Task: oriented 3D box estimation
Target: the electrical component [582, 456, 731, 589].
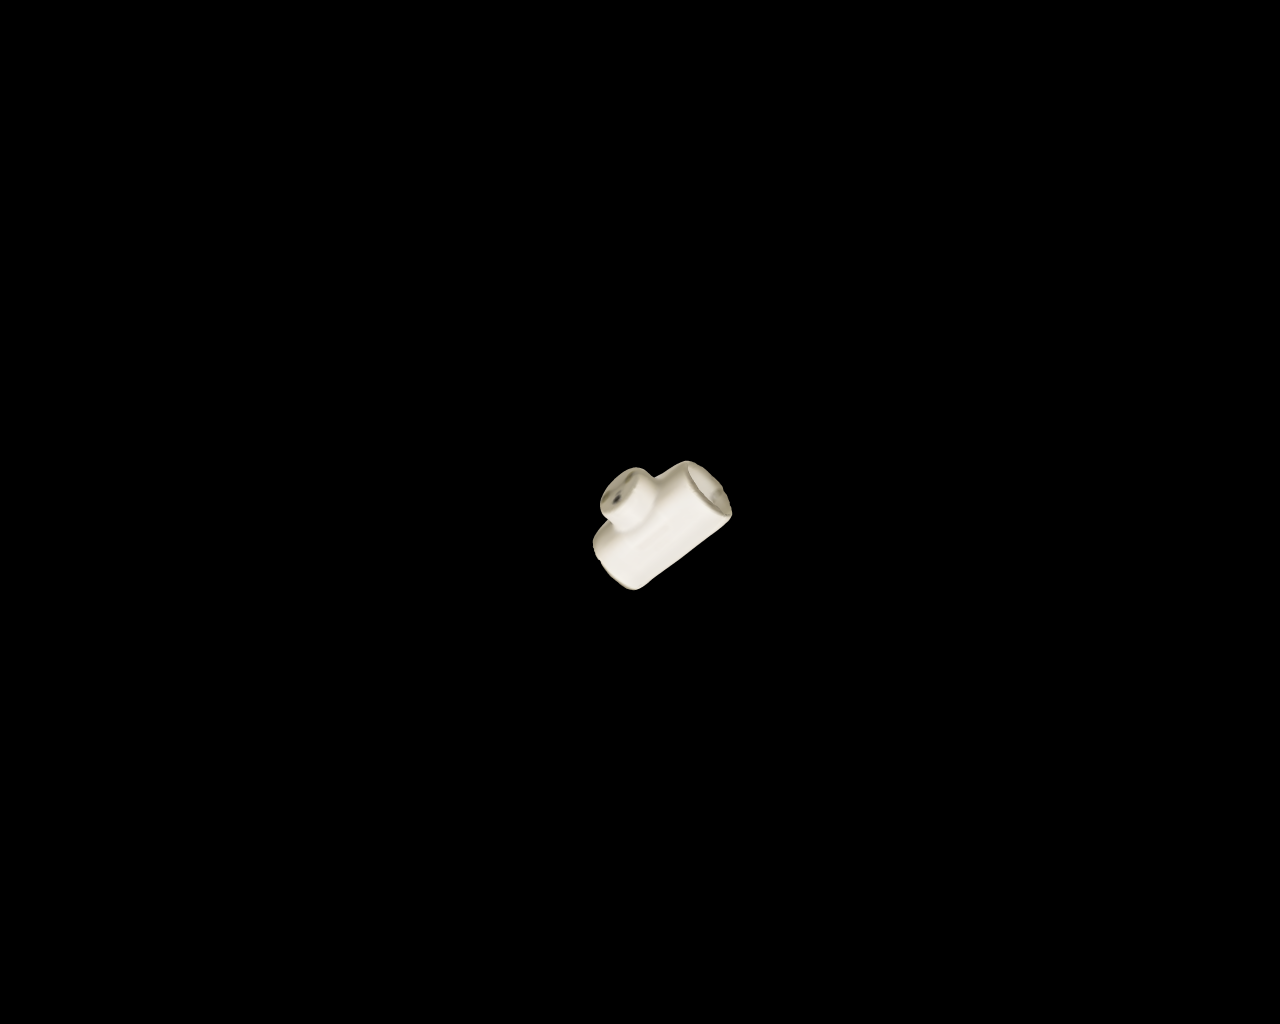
[{"bbox_3d":[0.001,-0.003,0.650,0.077,0.079,0.043,-39,24,22],"label":"electrical component"}]
